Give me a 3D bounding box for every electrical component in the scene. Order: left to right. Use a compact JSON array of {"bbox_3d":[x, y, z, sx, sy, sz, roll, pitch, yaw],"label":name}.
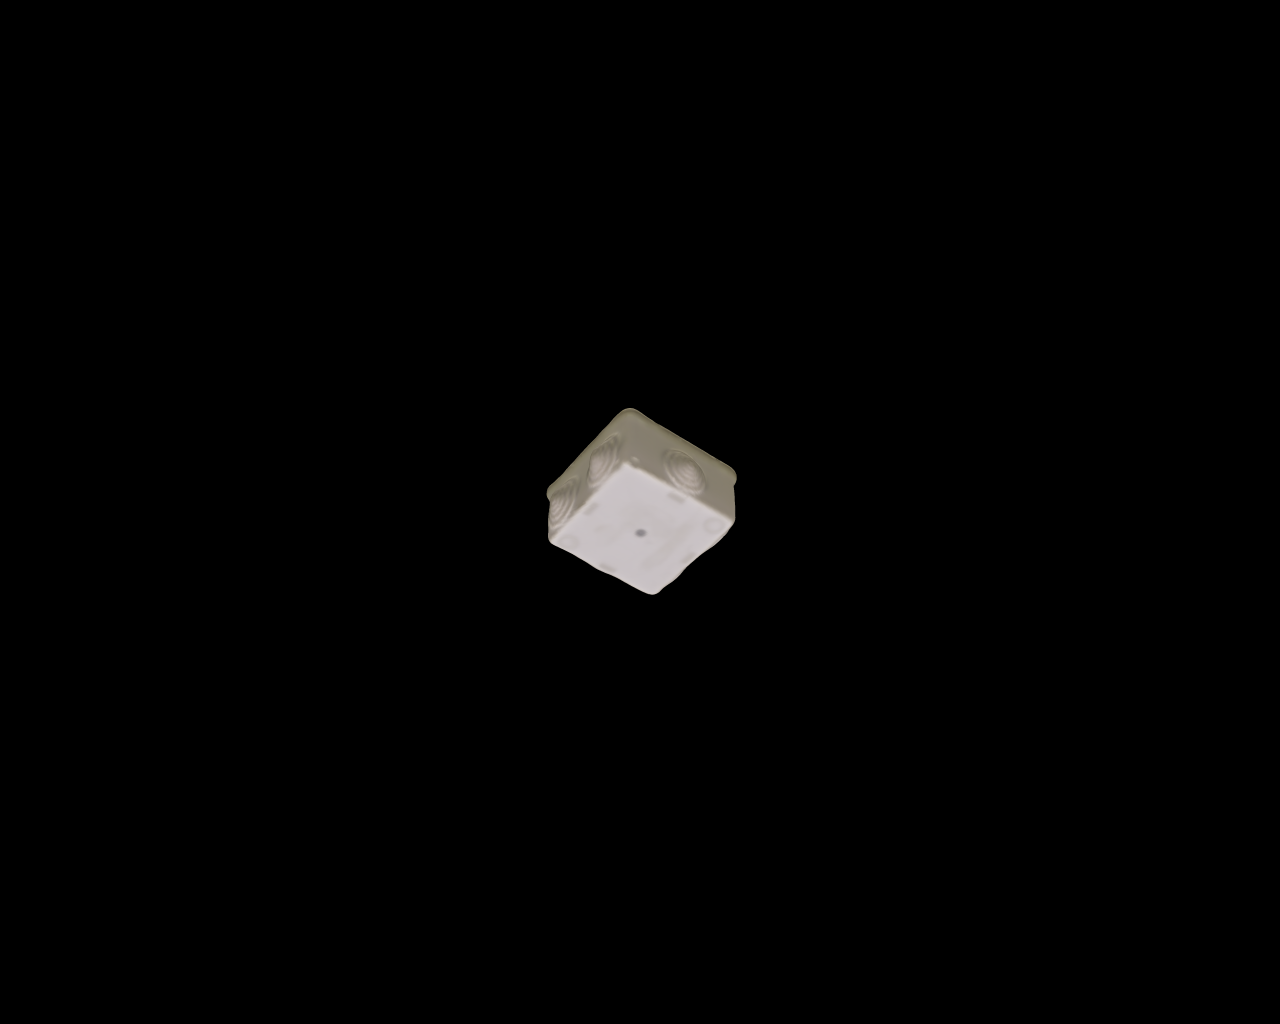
[{"bbox_3d":[0.001,-0.003,0.650,0.099,0.048,0.099,29,-54,-24],"label":"electrical component"}]
